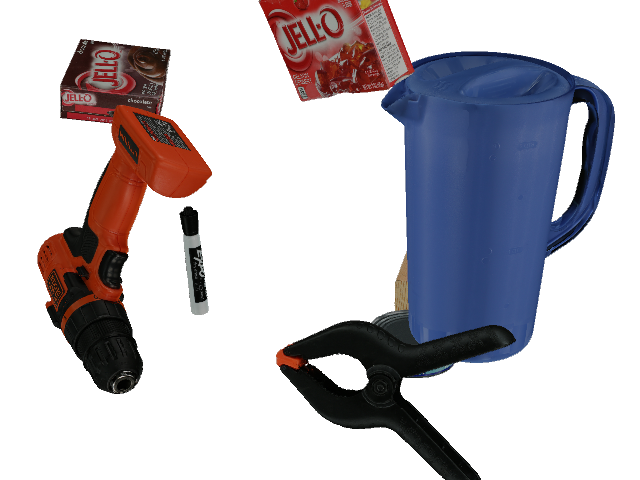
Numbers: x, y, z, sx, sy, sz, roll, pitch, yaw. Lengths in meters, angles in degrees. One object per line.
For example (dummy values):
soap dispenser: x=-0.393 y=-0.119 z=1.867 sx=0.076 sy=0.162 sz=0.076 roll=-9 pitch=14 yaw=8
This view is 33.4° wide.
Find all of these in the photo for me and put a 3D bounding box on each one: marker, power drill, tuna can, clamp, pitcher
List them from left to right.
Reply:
power drill: x=-0.156 y=0.003 z=0.841 sx=0.057 sy=0.188 sz=0.185 roll=14 pitch=25 yaw=-40
marker: x=-0.132 y=0.021 z=1.113 sx=0.020 sy=0.121 sz=0.020 roll=-3 pitch=26 yaw=1
clamp: x=0.051 y=0.114 z=0.773 sx=0.172 sy=0.120 sz=0.039 roll=5 pitch=-2 yaw=18
tuna can: x=0.090 y=0.100 z=1.038 sx=0.086 sy=0.034 sz=0.086 roll=-1 pitch=21 yaw=0
pitcher: x=0.141 y=-0.026 z=0.879 sx=0.149 sy=0.243 sz=0.144 roll=17 pitch=32 yaw=30

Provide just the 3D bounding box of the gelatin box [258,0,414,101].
gelatin box: x=0.008 y=-0.129 z=0.672 sx=0.030 sy=0.073 sz=0.089 roll=-37 pitch=24 yaw=-33

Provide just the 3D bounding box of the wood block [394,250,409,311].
wood block: x=0.172 y=0.062 z=1.624 sx=0.091 sy=0.090 sz=0.206 roll=4 pitch=23 yaw=11

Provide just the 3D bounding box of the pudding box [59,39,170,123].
pudding box: x=-0.192 y=-0.149 z=1.009 sx=0.090 sy=0.039 sz=0.113 roll=7 pitch=30 yaw=-6
